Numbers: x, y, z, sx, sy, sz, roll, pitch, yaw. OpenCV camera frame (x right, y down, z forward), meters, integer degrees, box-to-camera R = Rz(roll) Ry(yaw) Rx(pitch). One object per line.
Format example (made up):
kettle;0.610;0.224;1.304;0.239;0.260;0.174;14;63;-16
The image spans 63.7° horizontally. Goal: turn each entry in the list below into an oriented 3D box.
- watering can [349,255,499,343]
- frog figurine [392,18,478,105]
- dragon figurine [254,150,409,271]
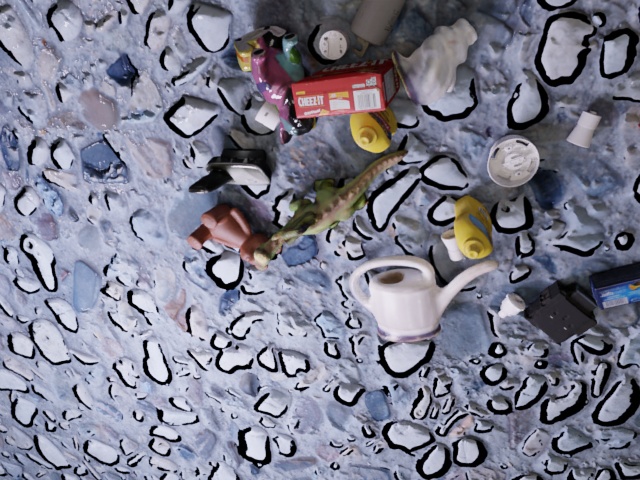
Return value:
watering can;0.240;0.135;1.204;0.347;0.106;0.220;-2;116;21
frog figurine;0.229;-0.334;0.977;0.158;0.125;0.135;-22;142;15
dragon figurine;0.003;-0.056;1.109;0.404;0.247;0.122;-36;98;30
